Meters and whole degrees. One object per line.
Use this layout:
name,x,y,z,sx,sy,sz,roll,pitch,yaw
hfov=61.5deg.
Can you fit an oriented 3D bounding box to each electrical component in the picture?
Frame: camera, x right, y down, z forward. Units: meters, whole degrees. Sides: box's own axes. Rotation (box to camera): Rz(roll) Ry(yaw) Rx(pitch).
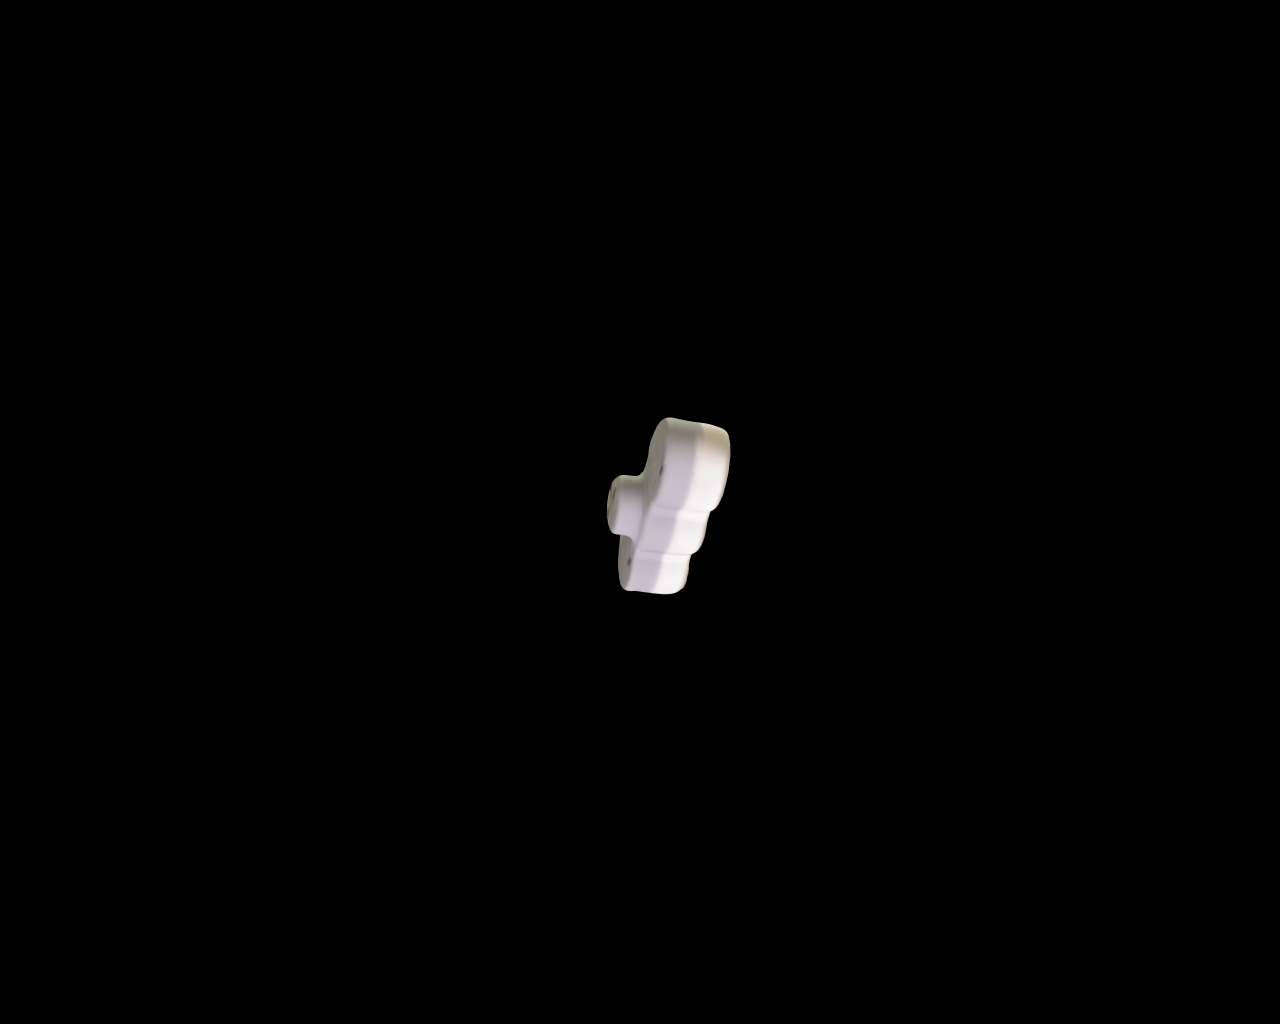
electrical component,0.001,-0.003,0.650,0.074,0.052,0.138,8,-39,-10
